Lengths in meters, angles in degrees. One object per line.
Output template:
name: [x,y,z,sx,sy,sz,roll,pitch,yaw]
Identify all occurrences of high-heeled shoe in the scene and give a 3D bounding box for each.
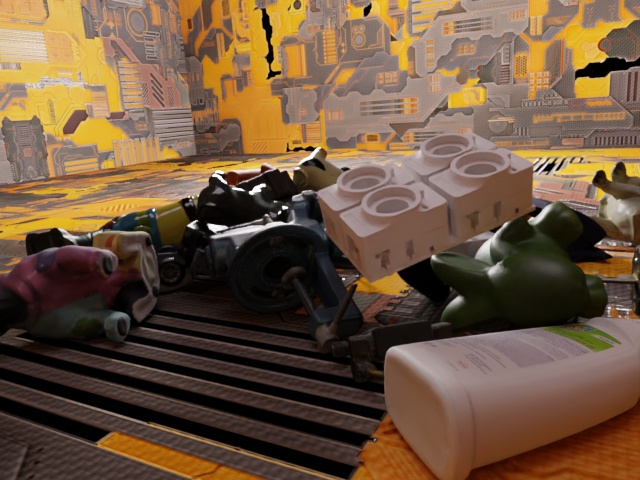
high-heeled shoe: [0.143,-0.002,0.730,0.086,0.145,0.248,-37,-7,23]

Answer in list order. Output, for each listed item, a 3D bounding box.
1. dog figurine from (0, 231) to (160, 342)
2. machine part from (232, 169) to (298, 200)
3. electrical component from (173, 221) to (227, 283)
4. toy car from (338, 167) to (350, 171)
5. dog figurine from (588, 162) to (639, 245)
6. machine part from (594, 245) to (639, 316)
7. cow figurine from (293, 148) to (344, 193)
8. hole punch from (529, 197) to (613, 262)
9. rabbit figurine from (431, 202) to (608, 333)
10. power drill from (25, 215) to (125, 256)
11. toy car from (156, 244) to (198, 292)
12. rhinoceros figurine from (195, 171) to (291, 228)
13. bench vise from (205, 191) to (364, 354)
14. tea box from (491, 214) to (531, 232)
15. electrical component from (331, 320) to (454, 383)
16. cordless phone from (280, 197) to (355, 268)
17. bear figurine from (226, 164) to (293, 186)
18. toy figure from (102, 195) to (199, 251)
dog figurine: [-0.318,0.057,0.618,0.219,0.108,0.191,-5,14,5]
machine part: [-0.122,-0.058,0.966,0.179,0.056,0.179,-32,-6,-4]
electrical component: [-0.131,0.019,0.734,0.115,0.058,0.134,20,10,-2]
toy car: [0.066,-0.087,1.113,0.161,0.109,0.103,-2,-7,-31]
dog figurine: [0.516,-0.032,0.809,0.172,0.121,0.191,-20,35,-40]
machine part: [0.405,0.044,0.525,0.243,0.079,0.079,3,15,22]
cow figurine: [0.034,-0.076,0.970,0.195,0.085,0.127,38,36,8]
hole punch: [0.341,-0.019,0.787,0.116,0.092,0.142,-3,9,-12]
rabbit figurine: [0.188,0.032,0.508,0.159,0.121,0.170,-9,1,16]
power drill: [-0.382,0.004,0.919,0.232,0.086,0.207,-8,3,33]
toy car: [-0.268,0.047,0.745,0.202,0.056,0.074,-5,19,-17]
rhinoceros figurine: [-0.079,-0.035,0.755,0.190,0.073,0.112,17,9,-23]
bench vise: [-0.009,0.035,0.614,0.223,0.128,0.241,0,31,-24]
tea box: [0.252,-0.058,0.868,0.169,0.068,0.098,-1,47,-34]
electrical component: [0.068,0.098,0.476,0.102,0.045,0.078,-5,-15,-16]
cordless phone: [-0.002,-0.002,0.870,0.184,0.088,0.146,14,19,21]
bear figurine: [-0.095,-0.098,1.176,0.196,0.120,0.132,16,27,41]
toy figure: [-0.236,-0.016,0.817,0.180,0.089,0.082,-8,36,-13]
